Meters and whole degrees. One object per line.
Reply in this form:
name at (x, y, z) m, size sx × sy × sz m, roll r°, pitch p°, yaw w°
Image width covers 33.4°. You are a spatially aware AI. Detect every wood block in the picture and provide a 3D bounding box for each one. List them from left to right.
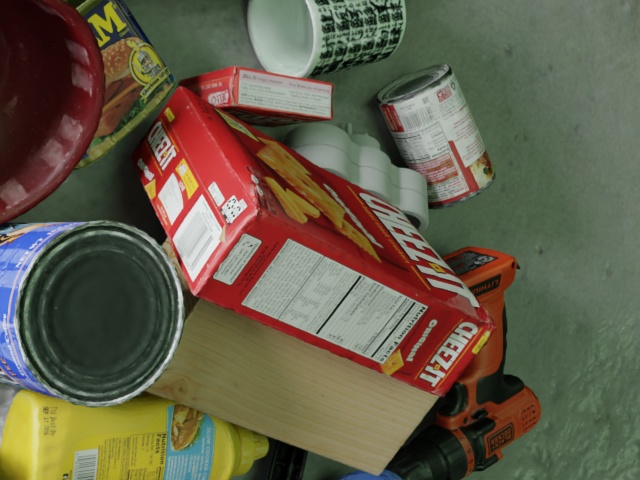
wood block at (-0.026, 0.078, 0.747) m, size 0.205 × 0.090 × 0.091 m, roll 26°, pitch 107°, yaw -31°

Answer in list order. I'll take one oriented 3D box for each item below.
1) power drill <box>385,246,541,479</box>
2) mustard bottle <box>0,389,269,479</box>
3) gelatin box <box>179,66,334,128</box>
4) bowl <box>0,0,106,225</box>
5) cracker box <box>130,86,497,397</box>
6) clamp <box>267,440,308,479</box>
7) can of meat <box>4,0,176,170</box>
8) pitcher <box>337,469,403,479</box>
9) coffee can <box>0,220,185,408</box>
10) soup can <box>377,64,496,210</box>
power drill at (0.110, 0.111, 0.891) m, size 0.184 × 0.057 × 0.188 m, roll -23°, pitch 116°, yaw -37°
mustard bottle at (-0.116, 0.145, 0.720) m, size 0.191 × 0.058 × 0.096 m, roll 4°, pitch 97°, yaw -39°
gelatin box at (-0.046, -0.100, 0.766) m, size 0.089 × 0.073 × 0.030 m, roll 2°, pitch 89°, yaw -39°
bowl at (-0.203, -0.081, 0.592) m, size 0.161 × 0.055 × 0.162 m, roll -29°, pitch 142°, yaw -26°
cracker box at (-0.005, 0.001, 0.704) m, size 0.213 × 0.164 × 0.072 m, roll 26°, pitch 109°, yaw -35°
clamp at (-0.042, 0.239, 0.748) m, size 0.036 × 0.164 × 0.210 m, roll 12°, pitch 95°, yaw 5°
can of meat at (-0.153, -0.107, 0.692) m, size 0.102 × 0.058 × 0.084 m, roll -48°, pitch 120°, yaw -28°
pitcher at (0.096, 0.285, 0.839) m, size 0.242 × 0.145 × 0.149 m, roll 50°, pitch 61°, yaw -26°
coffee can at (-0.160, 0.040, 0.632) m, size 0.102 × 0.141 × 0.103 m, roll 0°, pitch 91°, yaw -39°
soup can at (0.096, -0.085, 0.883) m, size 0.068 × 0.069 × 0.102 m, roll -38°, pitch 113°, yaw -32°
